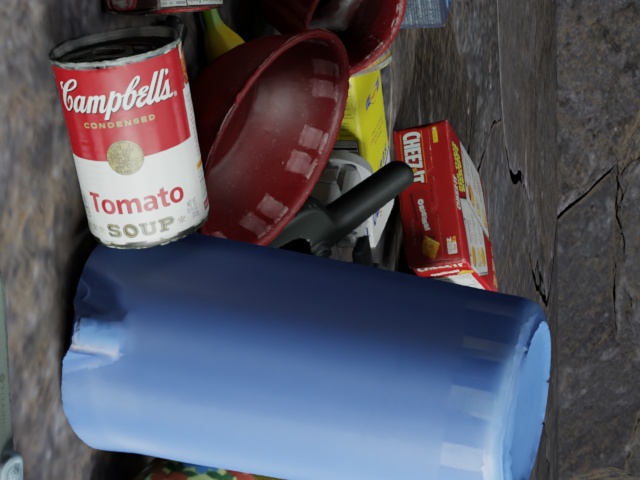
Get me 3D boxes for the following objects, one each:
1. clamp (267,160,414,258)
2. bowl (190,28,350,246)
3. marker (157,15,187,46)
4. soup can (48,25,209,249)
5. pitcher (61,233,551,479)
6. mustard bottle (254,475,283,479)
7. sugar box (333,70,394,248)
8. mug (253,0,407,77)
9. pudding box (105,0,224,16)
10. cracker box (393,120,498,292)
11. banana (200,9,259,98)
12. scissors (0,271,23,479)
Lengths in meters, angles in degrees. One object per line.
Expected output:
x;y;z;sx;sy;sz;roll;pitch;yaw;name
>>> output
-0.005;0.001;0.812;0.164;0.036;0.209;-62;153;9;clamp
-0.047;-0.068;0.682;0.162;0.055;0.162;-47;155;-31;bowl
-0.097;-0.079;0.643;0.020;0.020;0.121;42;52;-65;marker
-0.099;-0.055;0.564;0.068;0.069;0.102;-55;142;-58;soup can
-0.003;0.069;0.583;0.149;0.243;0.145;-57;147;-46;pitcher
-0.011;0.254;0.800;0.058;0.096;0.192;-44;133;-65;mustard bottle
0.033;-0.090;0.979;0.093;0.048;0.176;-64;148;-53;sugar box
0.004;-0.171;0.795;0.093;0.082;0.117;-30;141;-19;mug
-0.092;-0.189;0.619;0.090;0.039;0.113;-34;125;-67;pudding box
0.148;-0.026;1.252;0.213;0.072;0.164;35;47;-67;cracker box
-0.038;-0.115;0.784;0.197;0.037;0.069;27;68;-69;banana
-0.145;0.121;0.523;0.096;0.016;0.202;32;61;-70;scissors
